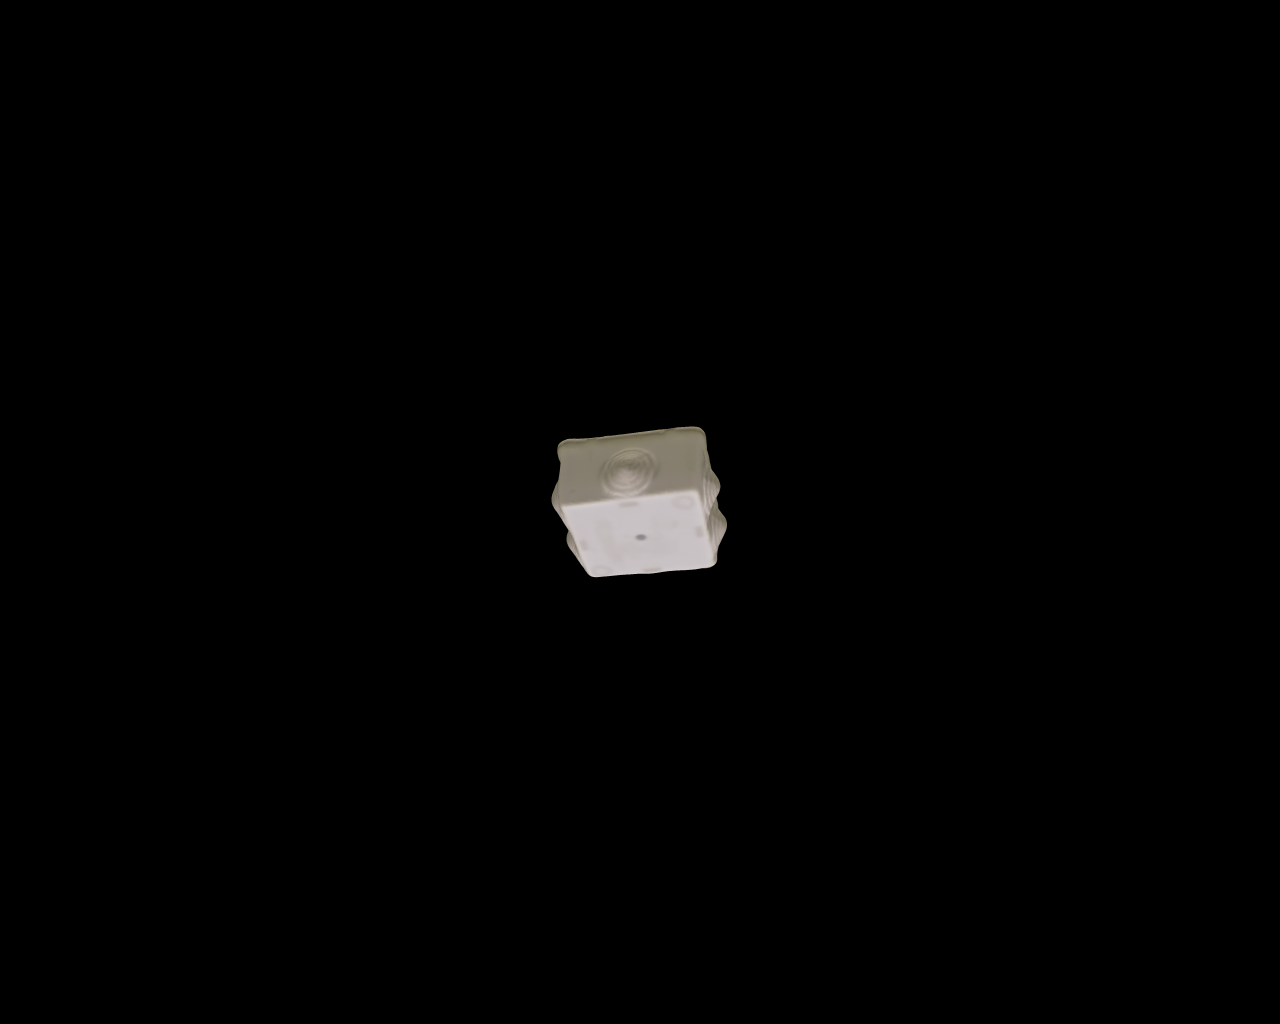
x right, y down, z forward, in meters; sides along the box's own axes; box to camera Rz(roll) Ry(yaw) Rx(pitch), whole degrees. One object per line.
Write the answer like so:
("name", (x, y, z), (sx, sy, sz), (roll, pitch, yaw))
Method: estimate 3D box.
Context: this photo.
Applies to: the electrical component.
("electrical component", (0.001, -0.003, 0.650), (0.100, 0.048, 0.099), (-6, -36, 8))
